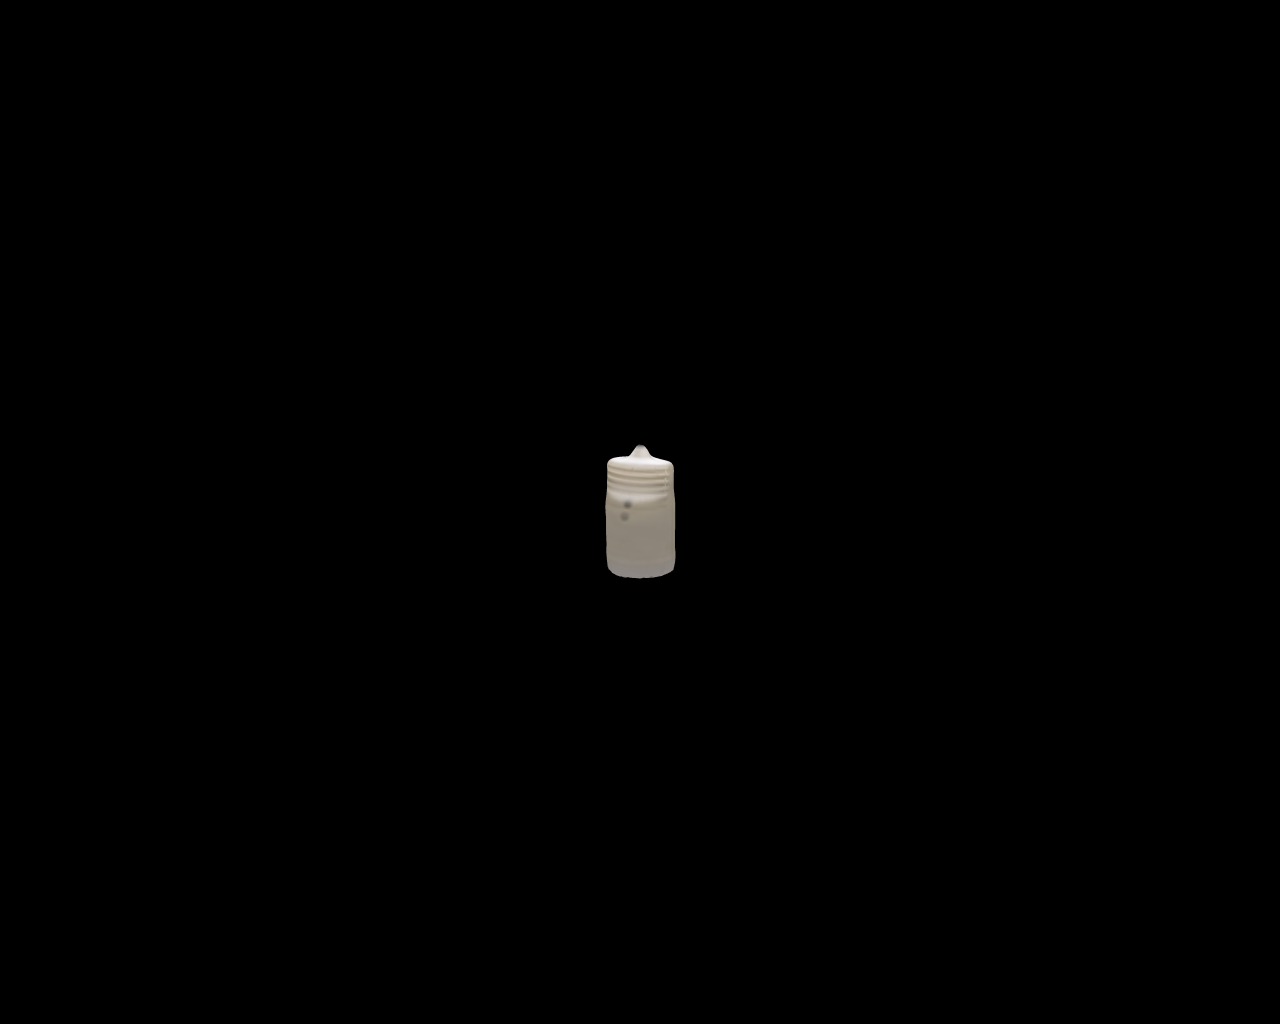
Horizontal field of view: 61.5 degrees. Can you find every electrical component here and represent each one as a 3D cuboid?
[{"bbox_3d":[0.001,-0.003,0.650,0.043,0.080,0.043,0,14,0],"label":"electrical component"}]
